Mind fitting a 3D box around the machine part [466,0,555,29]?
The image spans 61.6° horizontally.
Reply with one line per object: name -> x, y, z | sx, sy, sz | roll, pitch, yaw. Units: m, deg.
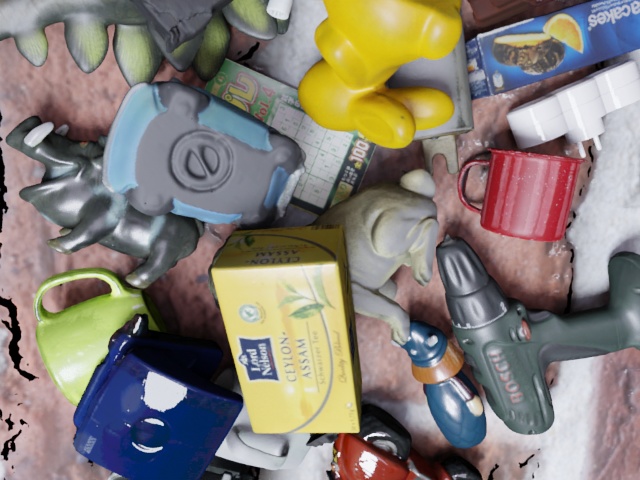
machine part -> 0.156, -0.281, 0.476 | 0.179, 0.056, 0.179 | 7, 79, -41

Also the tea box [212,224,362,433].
tea box -> -0.019, 0.077, 0.446 | 0.098, 0.068, 0.169 | -5, 118, 10

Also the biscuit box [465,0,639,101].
biscuit box -> 0.242, -0.197, 0.533 | 0.203, 0.063, 0.059 | -19, 100, -3

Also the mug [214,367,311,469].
mug -> -0.057, 0.186, 0.530 | 0.107, 0.110, 0.080 | 28, 87, -21

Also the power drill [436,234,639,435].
power drill -> 0.242, 0.078, 0.560 | 0.207, 0.086, 0.231 | -19, 101, -8

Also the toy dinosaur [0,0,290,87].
toy dinosaur -> -0.137, -0.237, 0.456 | 0.471, 0.105, 0.198 | -24, 99, -7

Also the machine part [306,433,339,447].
machine part -> -0.008, 0.132, 0.538 | 0.084, 0.039, 0.139 | -15, 70, -9

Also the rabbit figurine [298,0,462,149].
rabbit figurine -> 0.044, -0.154, 0.459 | 0.162, 0.173, 0.122 | 49, 51, 6

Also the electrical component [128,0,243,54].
electrical component -> -0.108, -0.223, 0.388 | 0.115, 0.058, 0.134 | -43, 112, -10

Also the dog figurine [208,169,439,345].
dog figurine -> -0.001, 0.001, 0.498 | 0.191, 0.121, 0.172 | 12, 100, -7

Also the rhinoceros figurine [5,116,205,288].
rhinoceros figurine -> -0.201, -0.037, 0.497 | 0.190, 0.073, 0.112 | 34, 93, -10

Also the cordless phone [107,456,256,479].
cordless phone -> -0.128, 0.250, 0.486 | 0.147, 0.184, 0.088 | 18, 91, -8

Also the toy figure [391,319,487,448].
toy figure -> 0.127, 0.145, 0.564 | 0.064, 0.058, 0.154 | -21, 103, 21

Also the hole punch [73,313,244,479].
hole punch -> -0.140, 0.148, 0.467 | 0.115, 0.092, 0.142 | 20, 109, -38

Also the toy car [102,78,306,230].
toy car -> -0.099, -0.077, 0.465 | 0.161, 0.103, 0.109 | 14, 111, -26

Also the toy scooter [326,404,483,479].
toy scooter -> 0.075, 0.266, 0.568 | 0.184, 0.075, 0.135 | 34, 92, -14

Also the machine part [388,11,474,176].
machine part -> 0.098, -0.181, 0.512 | 0.079, 0.079, 0.243 | -10, 98, -5
